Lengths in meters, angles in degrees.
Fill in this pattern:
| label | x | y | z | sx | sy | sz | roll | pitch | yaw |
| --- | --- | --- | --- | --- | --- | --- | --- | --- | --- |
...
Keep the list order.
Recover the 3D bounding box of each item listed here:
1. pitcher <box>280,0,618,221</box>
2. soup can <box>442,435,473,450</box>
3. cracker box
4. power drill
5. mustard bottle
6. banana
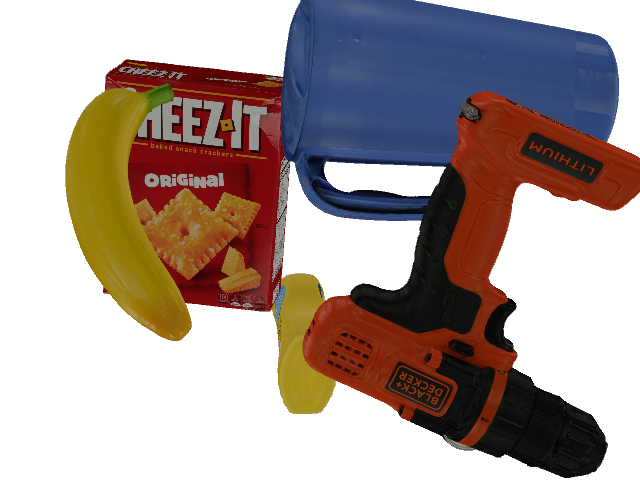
| label | x | y | z | sx | sy | sz | roll | pitch | yaw |
| --- | --- | --- | --- | --- | --- | --- | --- | --- | --- |
| pitcher | 0.093 | -0.105 | 0.806 | 0.242 | 0.149 | 0.145 | 5 | 32 | -10 |
| soup can | 0.110 | 0.119 | 0.891 | 0.068 | 0.068 | 0.102 | 0 | 24 | -21 |
| cracker box | -0.114 | -0.048 | 0.985 | 0.164 | 0.214 | 0.072 | 7 | 22 | 5 |
| power drill | 0.105 | 0.027 | 0.588 | 0.184 | 0.188 | 0.057 | 24 | 12 | -6 |
| mustard bottle | -0.020 | 0.089 | 1.115 | 0.058 | 0.096 | 0.191 | -1 | 27 | -5 |
| banana | -0.118 | -0.027 | 0.640 | 0.069 | 0.198 | 0.037 | -4 | -35 | -7 |
